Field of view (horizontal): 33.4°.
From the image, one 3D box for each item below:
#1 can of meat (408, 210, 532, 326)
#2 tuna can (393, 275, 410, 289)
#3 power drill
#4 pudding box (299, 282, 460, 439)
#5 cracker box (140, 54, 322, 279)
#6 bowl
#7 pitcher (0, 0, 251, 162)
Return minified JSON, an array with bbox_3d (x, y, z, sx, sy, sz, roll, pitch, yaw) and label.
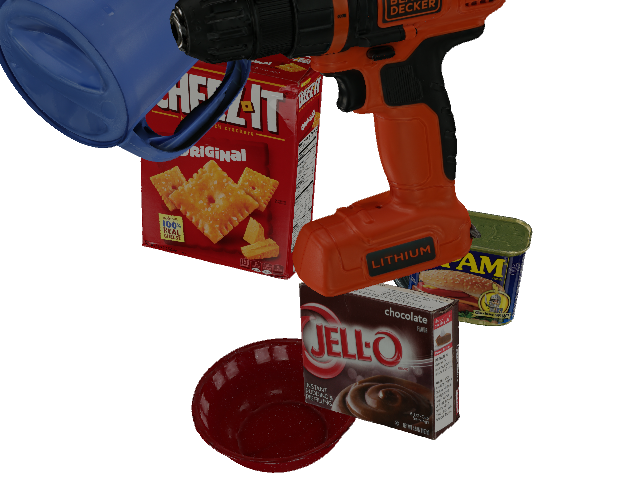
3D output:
[{"bbox_3d":[0.128,0.024,0.939,0.102,0.084,0.057,10,33,11],"label":"can of meat"},{"bbox_3d":[0.118,0.039,1.211,0.033,0.086,0.086,-40,19,-25],"label":"tuna can"},{"bbox_3d":[0.017,-0.065,0.576,0.184,0.188,0.057,-14,33,-17],"label":"power drill"},{"bbox_3d":[0.039,0.076,0.725,0.114,0.090,0.039,9,21,35],"label":"pudding box"},{"bbox_3d":[-0.090,-0.080,1.037,0.164,0.214,0.072,14,32,15],"label":"cracker box"},{"bbox_3d":[-0.039,0.167,1.017,0.162,0.055,0.162,-5,37,3],"label":"bowl"},{"bbox_3d":[-0.124,-0.186,0.848,0.145,0.149,0.242,21,53,28],"label":"pitcher"}]
